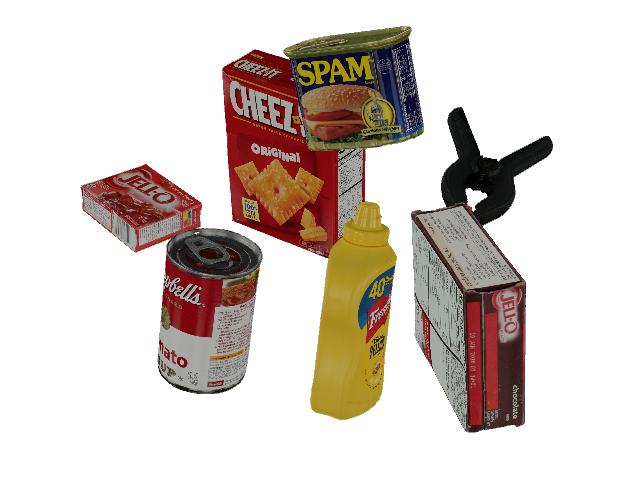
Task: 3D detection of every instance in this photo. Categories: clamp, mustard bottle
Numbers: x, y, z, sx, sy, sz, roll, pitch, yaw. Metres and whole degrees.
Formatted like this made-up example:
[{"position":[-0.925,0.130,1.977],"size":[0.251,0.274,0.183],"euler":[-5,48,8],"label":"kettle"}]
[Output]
[{"position":[0.170,-0.079,1.159],"size":[0.120,0.039,0.171],"euler":[23,49,19],"label":"clamp"},{"position":[0.033,0.059,0.966],"size":[0.058,0.192,0.096],"euler":[14,19,24],"label":"mustard bottle"}]

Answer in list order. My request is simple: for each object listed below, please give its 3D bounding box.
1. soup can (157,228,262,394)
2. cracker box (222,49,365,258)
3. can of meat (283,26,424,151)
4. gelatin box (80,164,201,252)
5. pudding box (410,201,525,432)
[{"position":[-0.081,0.051,0.773],"size":[0.068,0.102,0.068],"euler":[7,28,-4],"label":"soup can"},{"position":[-0.031,-0.099,1.262],"size":[0.164,0.214,0.072],"euler":[22,41,30],"label":"cracker box"},{"position":[0.028,-0.119,0.849],"size":[0.102,0.084,0.057],"euler":[0,21,33],"label":"can of meat"},{"position":[-0.163,-0.032,0.970],"size":[0.073,0.030,0.089],"euler":[-23,44,-37],"label":"gelatin box"},{"position":[0.083,0.041,0.610],"size":[0.039,0.090,0.113],"euler":[-8,25,-9],"label":"pudding box"}]
